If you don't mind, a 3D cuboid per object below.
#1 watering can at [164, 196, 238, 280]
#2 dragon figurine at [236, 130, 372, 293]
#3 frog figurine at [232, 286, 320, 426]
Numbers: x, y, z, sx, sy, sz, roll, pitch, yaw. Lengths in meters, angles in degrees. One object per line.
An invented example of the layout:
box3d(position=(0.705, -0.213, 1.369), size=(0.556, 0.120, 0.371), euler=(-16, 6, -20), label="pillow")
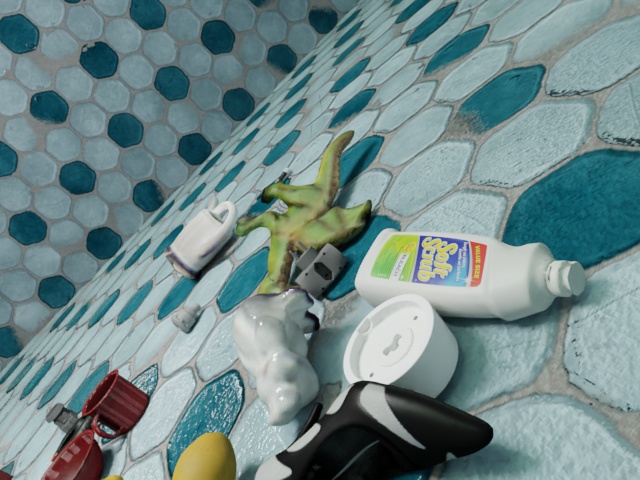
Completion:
box3d(position=(-0.309, -0.018, 1.363), size=(0.225, 0.103, 0.350), euler=(-48, 23, -4), label="watering can")
box3d(position=(0.003, -0.046, 0.921), size=(0.244, 0.120, 0.414), euler=(21, 69, 48), label="dragon figurine")
box3d(position=(-0.057, 0.148, 0.632), size=(0.134, 0.122, 0.163), euler=(109, 175, -50), label="frog figurine")
